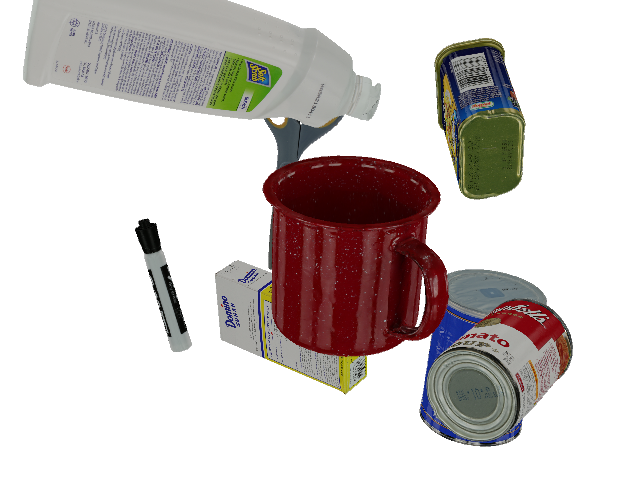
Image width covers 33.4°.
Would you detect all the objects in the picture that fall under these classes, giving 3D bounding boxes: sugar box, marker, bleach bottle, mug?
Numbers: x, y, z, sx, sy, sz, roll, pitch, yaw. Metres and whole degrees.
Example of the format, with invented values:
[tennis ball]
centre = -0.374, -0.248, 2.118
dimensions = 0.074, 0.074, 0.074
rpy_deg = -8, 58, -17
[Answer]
[sugar box]
centre = -0.033, 0.091, 1.155
dimensions = 0.176, 0.093, 0.048
rpy_deg = 22, 38, 33
[marker]
centre = -0.136, 0.039, 0.924
dimensions = 0.020, 0.121, 0.020
rpy_deg = -13, 17, 4
[bleach bottle]
centre = -0.081, -0.129, 0.774
dimensions = 0.250, 0.068, 0.103
rpy_deg = 15, -37, -12
[mug]
centre = 0.023, 0.013, 0.568
dimensions = 0.093, 0.081, 0.117
rpy_deg = -21, 35, -38

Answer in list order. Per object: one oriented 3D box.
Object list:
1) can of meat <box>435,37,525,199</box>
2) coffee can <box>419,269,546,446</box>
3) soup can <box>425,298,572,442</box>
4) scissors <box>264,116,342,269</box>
[can of meat]
centre = 0.129, -0.096, 0.860
dimensions = 0.057, 0.084, 0.102
rpy_deg = -10, -39, 2
[coffee can]
centre = 0.156, 0.112, 1.033
dimensions = 0.103, 0.140, 0.103
rpy_deg = 5, 22, -2
[soup can]
centre = 0.123, 0.088, 0.733
dimensions = 0.069, 0.068, 0.102
rpy_deg = 0, 16, 33
[scissors]
centre = -0.014, -0.077, 1.025
dimensions = 0.096, 0.202, 0.016
rpy_deg = -7, 0, 2
